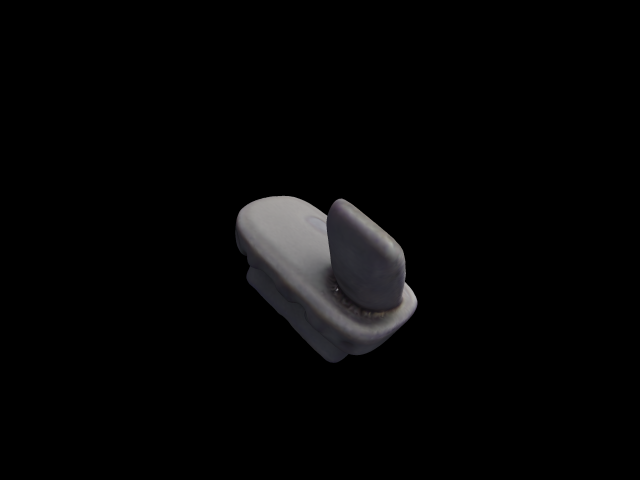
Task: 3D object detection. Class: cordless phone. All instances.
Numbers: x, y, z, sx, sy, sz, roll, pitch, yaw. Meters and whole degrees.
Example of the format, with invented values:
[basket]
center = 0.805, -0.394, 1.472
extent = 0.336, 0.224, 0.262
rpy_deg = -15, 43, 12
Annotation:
[cordless phone]
center = 0.004, 0.001, 0.400
extent = 0.147, 0.185, 0.094
rpy_deg = 38, 71, 16
